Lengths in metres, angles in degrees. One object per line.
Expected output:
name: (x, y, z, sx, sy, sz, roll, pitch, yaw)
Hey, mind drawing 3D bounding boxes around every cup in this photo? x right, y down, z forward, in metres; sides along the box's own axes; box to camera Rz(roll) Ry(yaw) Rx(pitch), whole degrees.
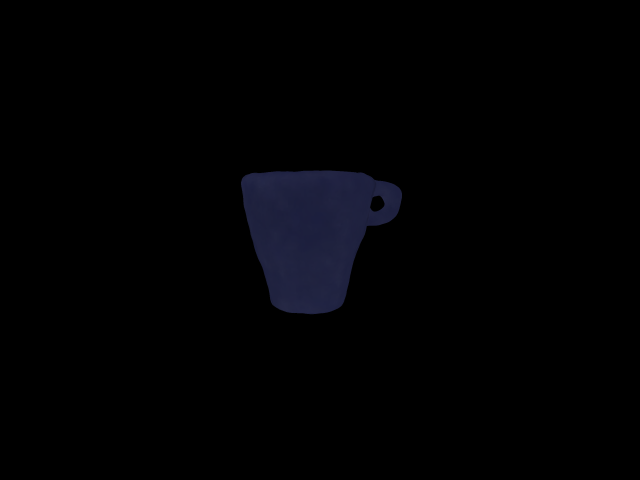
cup: (0.004, 0.001, 0.400, 0.118, 0.095, 0.091, -1, 4, -23)
